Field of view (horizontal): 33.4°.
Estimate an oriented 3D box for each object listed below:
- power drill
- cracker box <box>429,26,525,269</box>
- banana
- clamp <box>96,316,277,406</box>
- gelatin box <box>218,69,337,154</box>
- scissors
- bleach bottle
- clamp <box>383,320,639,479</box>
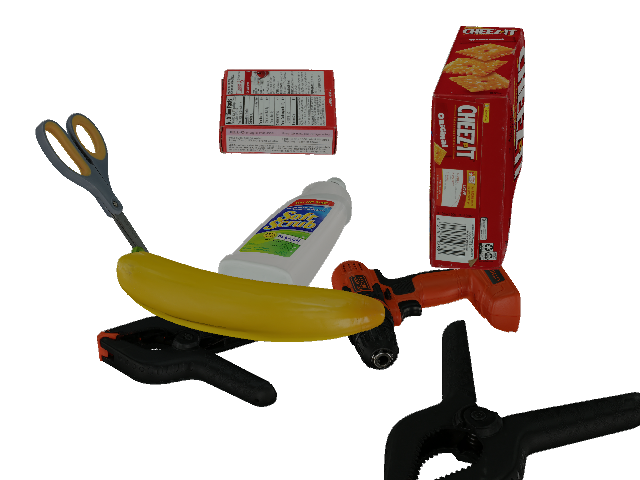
[{"bbox_3d":[0.113,0.071,1.138,0.187,0.057,0.184,-4,29,-8],"label":"power drill"},{"bbox_3d":[0.149,-0.092,0.991,0.072,0.164,0.213,4,27,13],"label":"cracker box"},{"bbox_3d":[-0.060,0.033,0.681,0.198,0.037,0.069,14,33,25],"label":"banana"},{"bbox_3d":[-0.110,0.094,0.959,0.171,0.039,0.120,10,27,8],"label":"clamp"},{"bbox_3d":[-0.033,-0.099,0.822,0.089,0.030,0.073,0,45,-2],"label":"gelatin box"},{"bbox_3d":[-0.212,-0.051,1.093,0.016,0.201,0.096,-27,26,27],"label":"scissors"},{"bbox_3d":[-0.030,-0.009,1.338,0.103,0.068,0.250,8,34,19],"label":"bleach bottle"},{"bbox_3d":[0.103,0.128,0.742,0.209,0.036,0.165,-28,39,-36],"label":"clamp"}]
